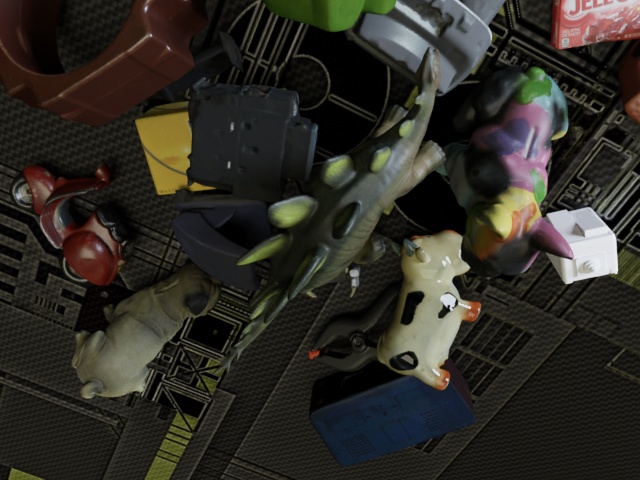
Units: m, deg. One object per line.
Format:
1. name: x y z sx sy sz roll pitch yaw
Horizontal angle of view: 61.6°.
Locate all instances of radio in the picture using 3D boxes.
1. radio: 0.103 0.247 0.816 0.230 0.073 0.131 -26 112 16

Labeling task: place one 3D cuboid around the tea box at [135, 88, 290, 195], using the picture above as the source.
1. tea box: -0.117 -0.116 0.639 0.170 0.068 0.098 -7 117 9

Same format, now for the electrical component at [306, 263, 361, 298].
1. electrical component: 0.011 0.036 0.723 0.102 0.045 0.078 -1 120 6

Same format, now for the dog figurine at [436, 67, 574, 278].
1. dog figurine: 0.201 -0.068 0.554 0.108 0.219 0.191 20 119 -10

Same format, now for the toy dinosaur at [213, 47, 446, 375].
1. toy dinosaur: -0.001 -0.002 0.606 0.105 0.198 0.471 42 129 16

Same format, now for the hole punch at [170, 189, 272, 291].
1. hole punch: -0.123 0.005 0.668 0.116 0.092 0.142 2 156 2

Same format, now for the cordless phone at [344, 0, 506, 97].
1. cordless phone: 0.126 -0.255 0.548 0.146 0.089 0.184 31 105 -11

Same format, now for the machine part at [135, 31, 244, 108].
1. machine part: -0.155 -0.187 0.601 0.139 0.084 0.039 -23 84 -2

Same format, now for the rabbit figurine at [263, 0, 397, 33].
1. rabbit figurine: -0.001 -0.283 0.446 0.159 0.121 0.170 32 136 30

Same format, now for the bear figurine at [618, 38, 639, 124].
1. bear figurine: 0.408 -0.138 0.551 0.196 0.132 0.120 37 122 -8

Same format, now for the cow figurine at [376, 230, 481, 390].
1. cow figurine: 0.133 0.078 0.689 0.127 0.085 0.195 25 86 -7

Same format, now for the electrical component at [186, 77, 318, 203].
1. electrical component: -0.071 -0.104 0.570 0.134 0.058 0.114 8 119 0

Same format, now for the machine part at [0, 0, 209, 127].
1. machine part: -0.224 -0.231 0.528 0.201 0.087 0.201 -26 78 15

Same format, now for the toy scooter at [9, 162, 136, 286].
1. toy scooter: -0.303 -0.029 0.700 0.135 0.075 0.183 -25 109 16

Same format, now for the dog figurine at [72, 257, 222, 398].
1. dog figurine: -0.227 0.119 0.723 0.190 0.172 0.121 -33 122 28
